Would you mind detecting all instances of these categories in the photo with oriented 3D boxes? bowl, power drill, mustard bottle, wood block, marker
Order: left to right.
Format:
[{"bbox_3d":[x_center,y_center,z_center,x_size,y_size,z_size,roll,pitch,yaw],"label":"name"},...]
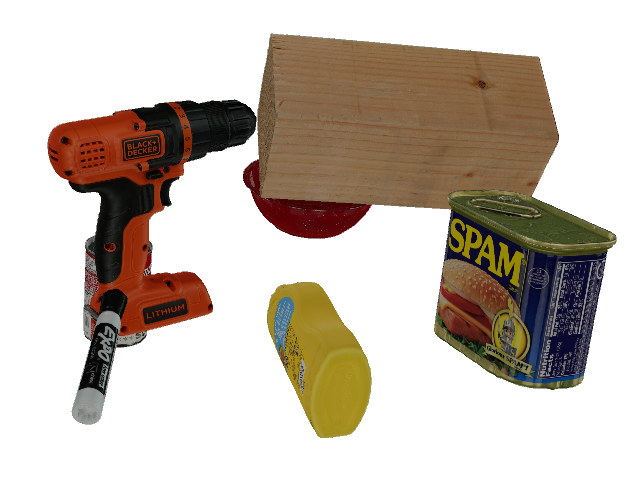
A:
[{"bbox_3d":[-0.148,0.074,0.724,0.020,0.020,0.121,0,37,0],"label":"marker"},{"bbox_3d":[-0.134,-0.024,0.906,0.184,0.188,0.057,-13,22,-31],"label":"power drill"},{"bbox_3d":[-0.010,0.094,1.006,0.058,0.096,0.192,-5,28,-17],"label":"mustard bottle"},{"bbox_3d":[-0.011,-0.046,1.224,0.162,0.055,0.162,5,27,-3],"label":"bowl"},{"bbox_3d":[0.060,-0.086,0.803,0.206,0.091,0.090,3,-37,-9],"label":"wood block"}]

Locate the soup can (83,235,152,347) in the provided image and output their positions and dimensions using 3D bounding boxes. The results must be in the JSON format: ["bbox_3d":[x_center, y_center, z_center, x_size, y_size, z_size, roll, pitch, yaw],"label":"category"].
[{"bbox_3d":[-0.210,0.051,1.102,0.068,0.102,0.068,6,21,-2],"label":"soup can"}]

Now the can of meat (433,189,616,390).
[{"bbox_3d":[0.108,0.025,0.592,0.057,0.084,0.102,-3,19,-27],"label":"can of meat"}]
